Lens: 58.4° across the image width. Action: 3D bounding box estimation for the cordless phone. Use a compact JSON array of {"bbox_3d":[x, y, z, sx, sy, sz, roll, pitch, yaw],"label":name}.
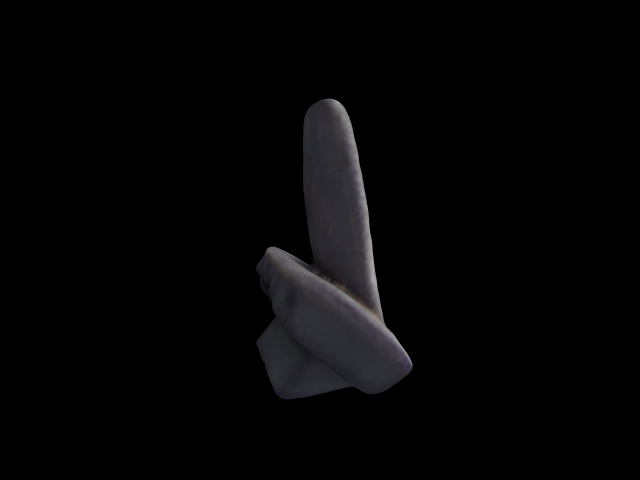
[{"bbox_3d":[0.004,0.001,0.400,0.094,0.185,0.147,-2,7,-17],"label":"cordless phone"}]
